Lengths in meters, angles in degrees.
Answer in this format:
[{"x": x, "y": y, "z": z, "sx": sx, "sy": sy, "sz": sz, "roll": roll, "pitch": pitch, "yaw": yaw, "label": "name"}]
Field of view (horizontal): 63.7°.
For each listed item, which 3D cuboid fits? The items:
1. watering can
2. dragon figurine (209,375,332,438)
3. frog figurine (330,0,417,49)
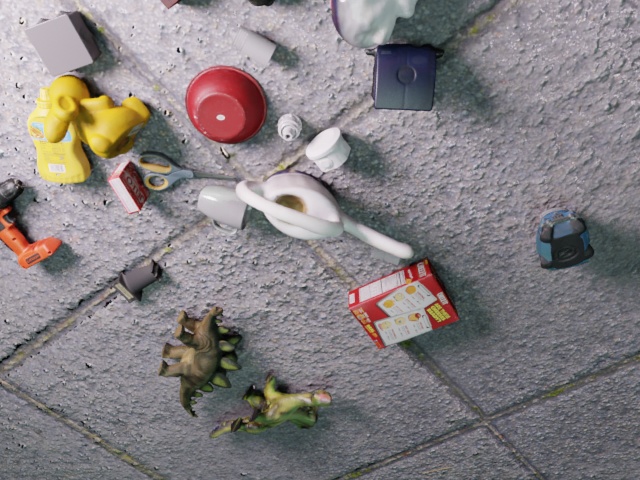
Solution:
[{"x": 0.003, "y": -0.051, "z": 1.010, "sx": 0.347, "sy": 0.227, "sz": 0.103, "roll": 19, "pitch": 106, "yaw": -12, "label": "watering can"}, {"x": -0.118, "y": 0.508, "z": 1.466, "sx": 0.241, "sy": 0.125, "sz": 0.403, "roll": 29, "pitch": 130, "yaw": -26, "label": "dragon figurine"}, {"x": 0.100, "y": -0.389, "z": 0.842, "sx": 0.159, "sy": 0.124, "sz": 0.136, "roll": -1, "pitch": 106, "yaw": 16, "label": "frog figurine"}]
